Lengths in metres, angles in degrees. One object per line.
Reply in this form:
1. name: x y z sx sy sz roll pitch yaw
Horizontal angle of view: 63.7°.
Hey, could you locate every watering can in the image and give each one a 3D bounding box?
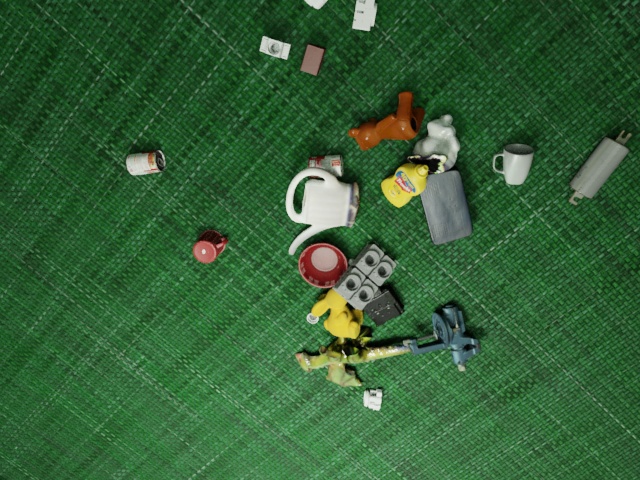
1. watering can: 0.005 -0.081 1.601 0.224 0.106 0.339 5 131 -3

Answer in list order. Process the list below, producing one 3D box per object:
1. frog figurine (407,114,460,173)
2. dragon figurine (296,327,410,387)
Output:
1. frog figurine: 0.339 -0.278 1.487 0.121 0.162 0.136 37 153 -29
2. dragon figurine: 0.113 0.426 1.798 0.410 0.125 0.237 7 130 6
